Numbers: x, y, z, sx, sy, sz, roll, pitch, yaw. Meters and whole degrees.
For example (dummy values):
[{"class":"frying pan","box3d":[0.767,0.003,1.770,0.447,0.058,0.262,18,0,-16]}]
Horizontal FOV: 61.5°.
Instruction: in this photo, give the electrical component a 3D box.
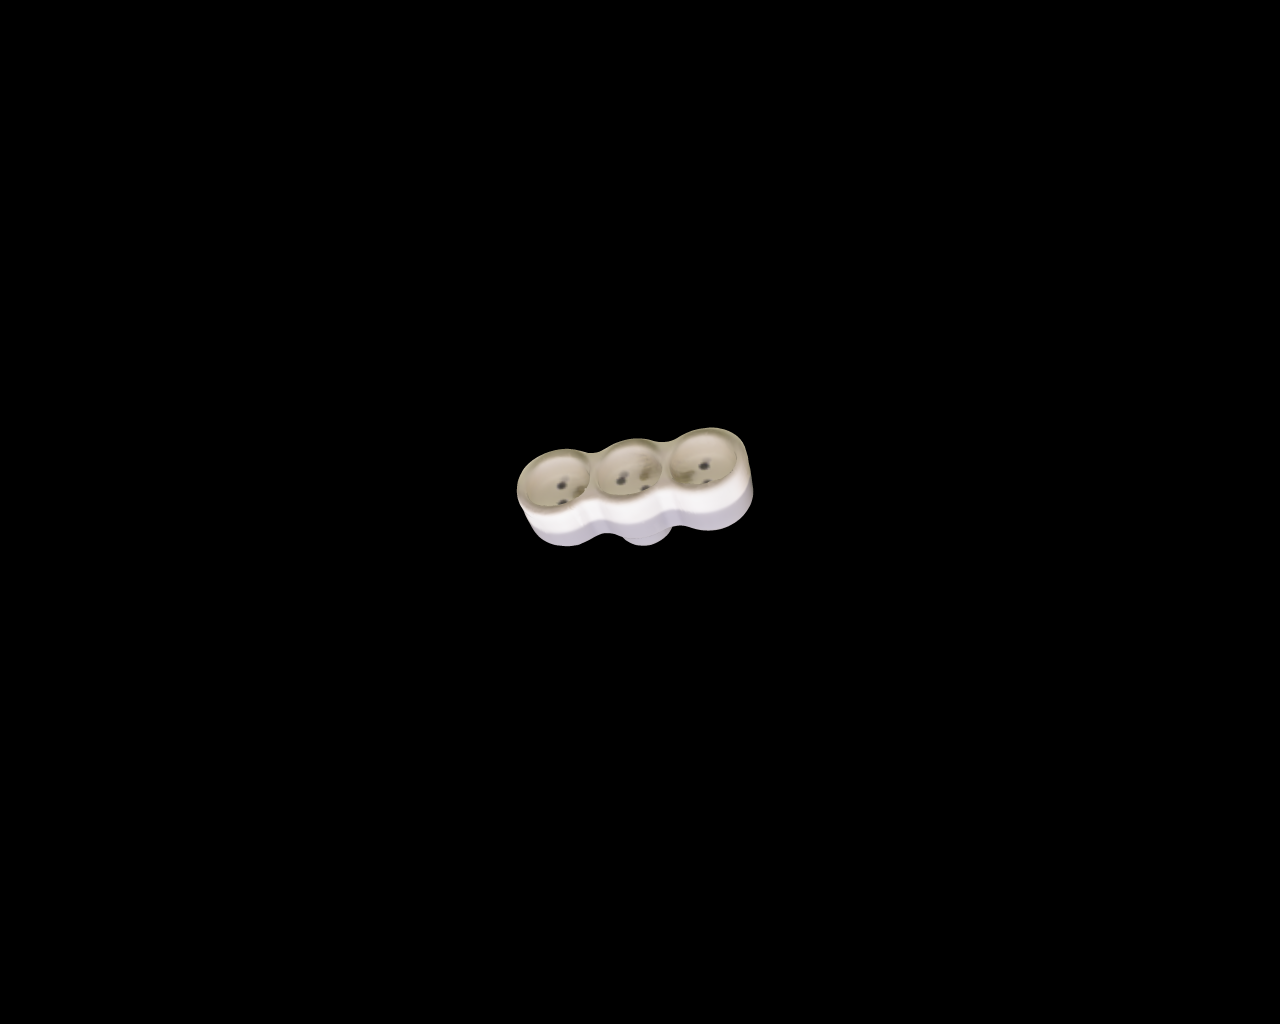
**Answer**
[{"class":"electrical component","box3d":[0.001,-0.003,0.650,0.138,0.052,0.073,-7,-39,9]}]
